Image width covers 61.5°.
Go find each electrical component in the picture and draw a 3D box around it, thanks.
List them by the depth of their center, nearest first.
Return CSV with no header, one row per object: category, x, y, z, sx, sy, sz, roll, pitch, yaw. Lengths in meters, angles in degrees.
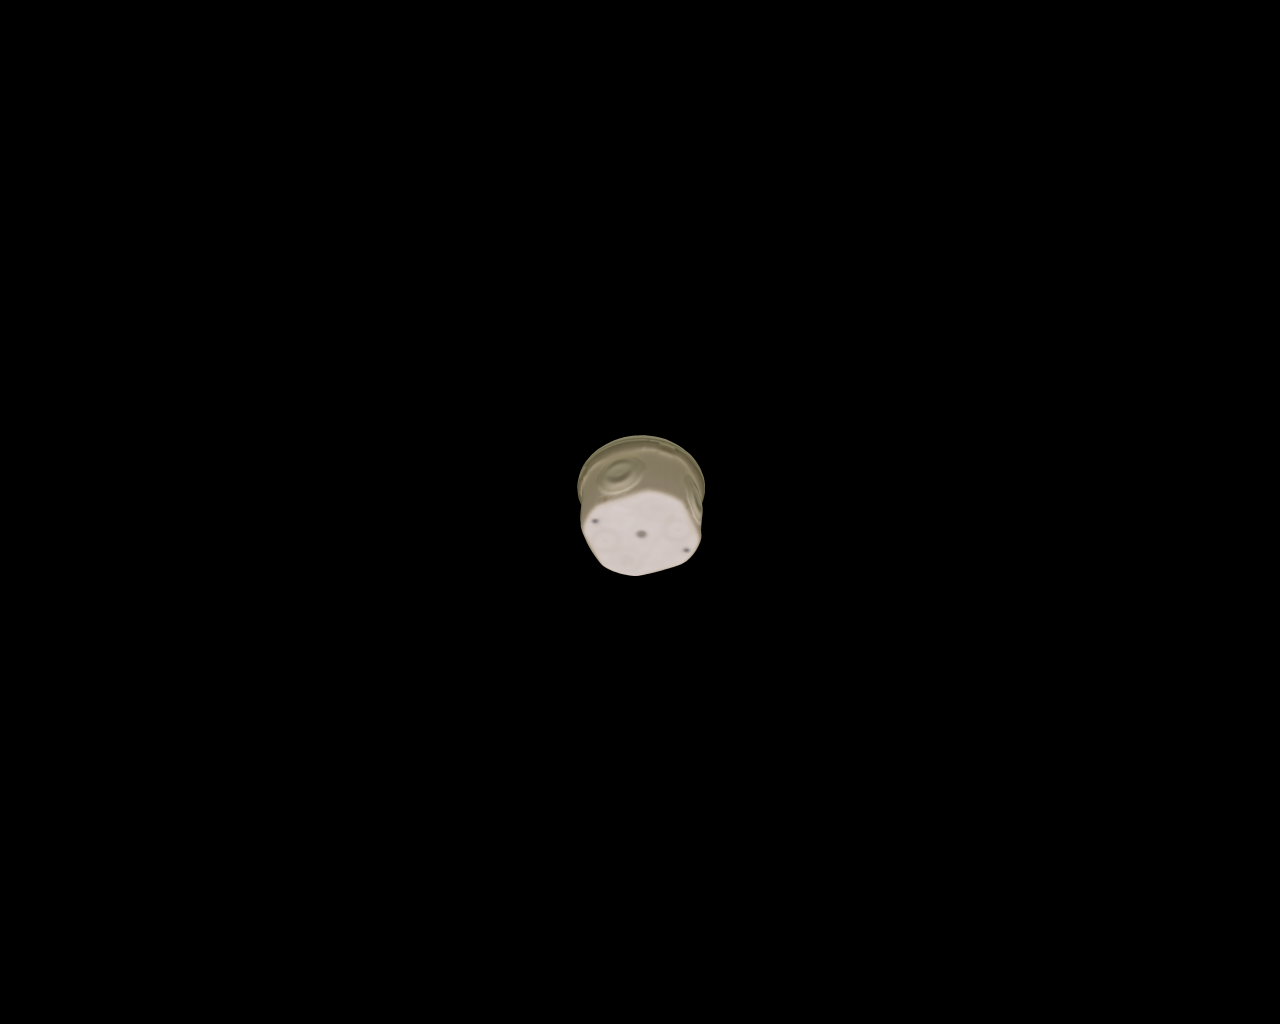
electrical component,0.001,-0.003,0.650,0.080,0.080,0.051,0,41,0
